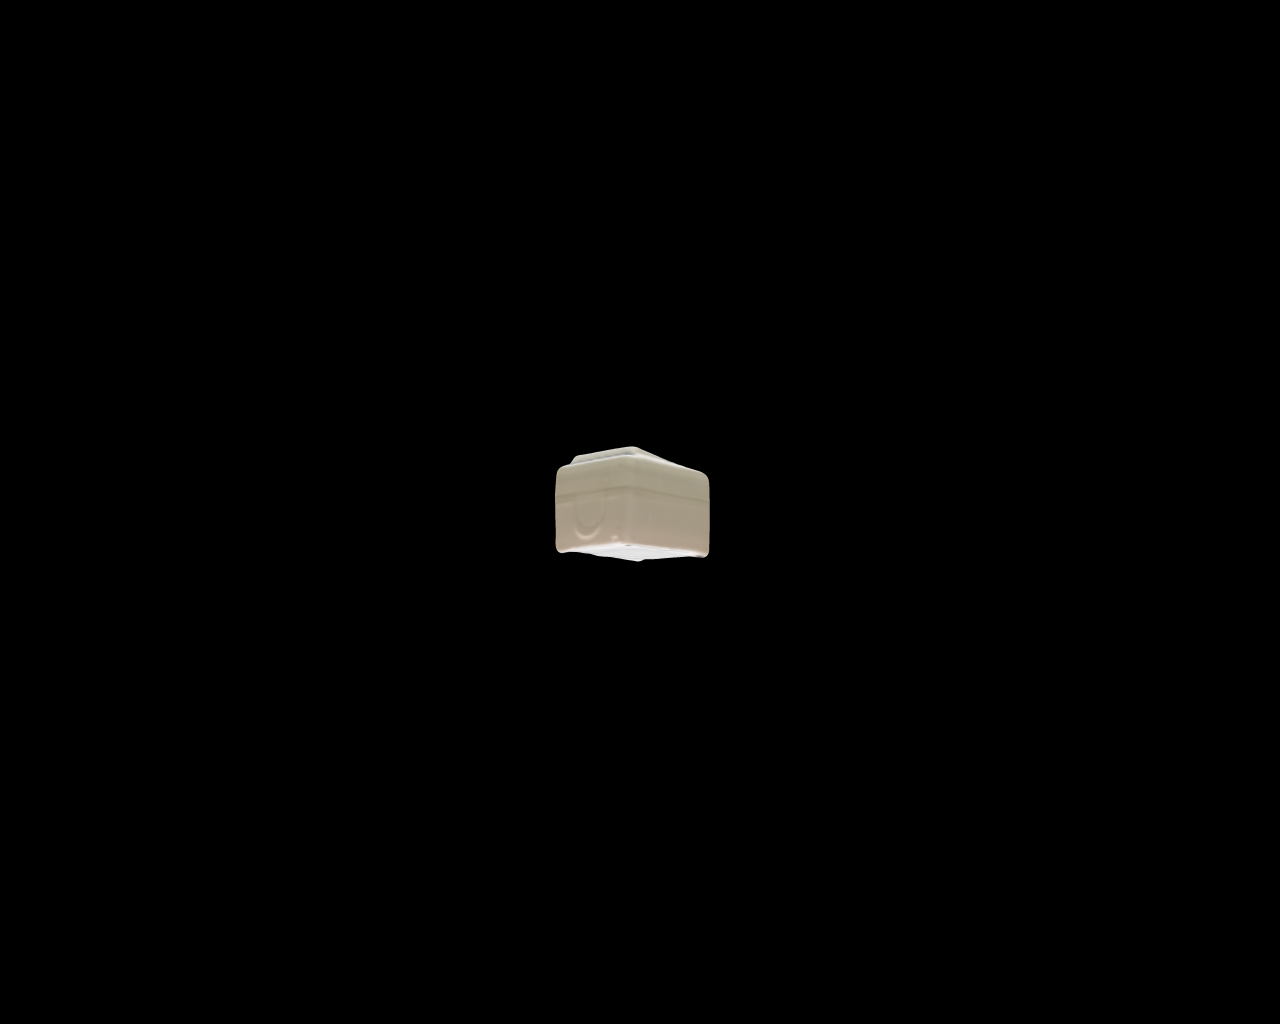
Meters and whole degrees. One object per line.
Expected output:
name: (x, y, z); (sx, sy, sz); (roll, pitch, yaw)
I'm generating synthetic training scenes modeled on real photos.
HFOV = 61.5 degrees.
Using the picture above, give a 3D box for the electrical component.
electrical component: (0.001, -0.003, 0.650); (0.061, 0.061, 0.096); (-7, -11, 39)
